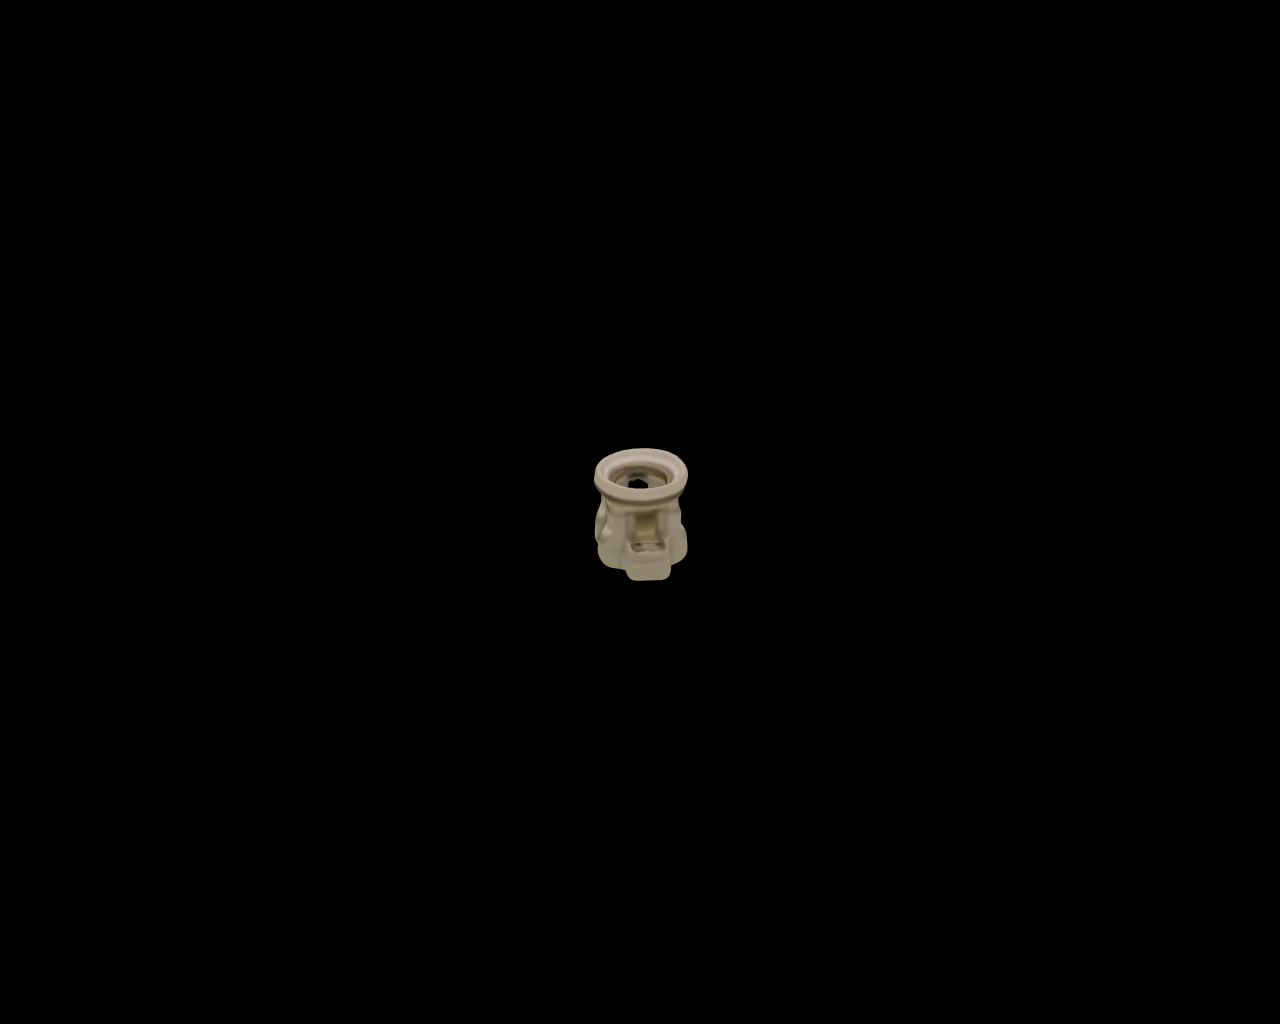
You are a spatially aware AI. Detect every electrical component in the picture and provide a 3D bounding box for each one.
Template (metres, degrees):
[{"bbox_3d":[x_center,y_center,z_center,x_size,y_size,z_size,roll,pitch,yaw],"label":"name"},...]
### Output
[{"bbox_3d":[0.001,-0.003,0.650,0.058,0.056,0.078,-4,30,-6],"label":"electrical component"}]
